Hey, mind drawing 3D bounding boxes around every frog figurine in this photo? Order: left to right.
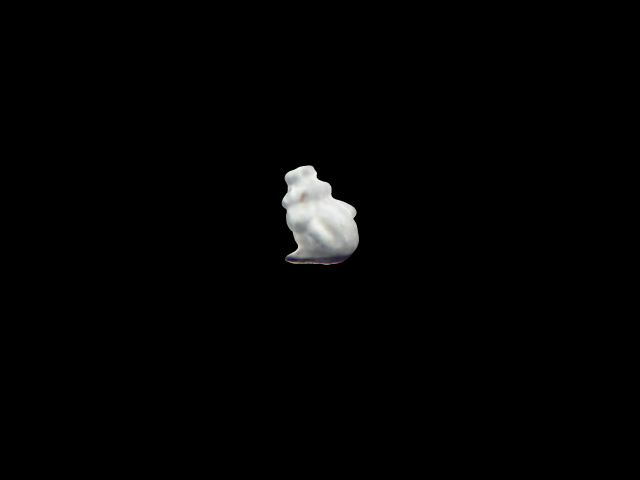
[{"bbox_3d":[0.003,-0.043,0.850,0.138,0.158,0.123,-6,10,-35],"label":"frog figurine"}]
